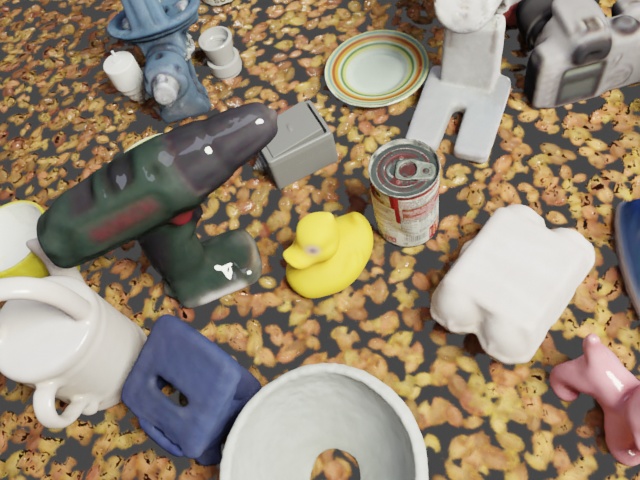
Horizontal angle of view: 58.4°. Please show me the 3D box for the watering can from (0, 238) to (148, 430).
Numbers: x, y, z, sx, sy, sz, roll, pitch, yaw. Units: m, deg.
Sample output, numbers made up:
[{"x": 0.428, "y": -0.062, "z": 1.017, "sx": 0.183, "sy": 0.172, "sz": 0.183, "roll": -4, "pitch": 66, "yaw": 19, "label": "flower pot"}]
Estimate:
[{"x": -0.244, "y": 0.077, "z": 0.519, "sx": 0.101, "sy": 0.194, "sz": 0.172, "roll": -33, "pitch": 60, "yaw": -8, "label": "watering can"}]

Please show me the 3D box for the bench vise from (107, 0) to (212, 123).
[{"x": -0.193, "y": -0.267, "z": 0.687, "sx": 0.121, "sy": 0.220, "sz": 0.207, "roll": -32, "pitch": 60, "yaw": -8, "label": "bench vise"}]

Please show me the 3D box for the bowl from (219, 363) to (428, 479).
[{"x": 0.006, "y": 0.194, "z": 0.476, "sx": 0.167, "sy": 0.075, "sz": 0.167, "roll": -4, "pitch": 60, "yaw": 8, "label": "bowl"}]

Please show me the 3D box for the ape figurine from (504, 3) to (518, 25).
[{"x": 0.235, "y": -0.322, "z": 0.713, "sx": 0.078, "sy": 0.092, "sz": 0.076, "roll": -16, "pitch": 59, "yaw": 2, "label": "ape figurine"}]

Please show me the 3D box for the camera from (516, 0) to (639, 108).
[{"x": 0.293, "y": -0.241, "z": 0.652, "sx": 0.143, "sy": 0.101, "sz": 0.136, "roll": -15, "pitch": 59, "yaw": 2, "label": "camera"}]

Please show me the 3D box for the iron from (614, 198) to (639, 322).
[{"x": 0.336, "y": 0.036, "z": 0.465, "sx": 0.118, "sy": 0.142, "sz": 0.258, "roll": -22, "pitch": 59, "yaw": -2, "label": "iron"}]

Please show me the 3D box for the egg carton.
[{"x": 0.178, "y": 0.038, "z": 0.535, "sx": 0.107, "sy": 0.069, "sz": 0.150, "roll": 32, "pitch": 71, "yaw": 25, "label": "egg carton"}]

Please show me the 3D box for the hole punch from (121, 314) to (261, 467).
[{"x": -0.122, "y": 0.138, "z": 0.522, "sx": 0.108, "sy": 0.091, "sz": 0.101, "roll": 29, "pitch": 70, "yaw": 24, "label": "hole punch"}]

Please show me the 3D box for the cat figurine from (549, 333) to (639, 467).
[{"x": 0.252, "y": 0.124, "z": 0.445, "sx": 0.067, "sy": 0.118, "sz": 0.127, "roll": -36, "pitch": 61, "yaw": -10, "label": "cat figurine"}]

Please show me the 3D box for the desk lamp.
[{"x": 0.165, "y": -0.228, "z": 0.603, "sx": 0.117, "sy": 0.214, "sz": 0.203, "roll": 14, "pitch": 65, "yaw": 18, "label": "desk lamp"}]

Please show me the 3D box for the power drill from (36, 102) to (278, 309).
[{"x": -0.127, "y": -0.020, "z": 0.543, "sx": 0.229, "sy": 0.209, "sz": 0.075, "roll": -23, "pitch": 59, "yaw": -2, "label": "power drill"}]

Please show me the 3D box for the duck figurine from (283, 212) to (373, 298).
[{"x": 0.005, "y": 0.002, "z": 0.578, "sx": 0.105, "sy": 0.086, "sz": 0.077, "roll": -39, "pitch": 61, "yaw": -12, "label": "duck figurine"}]
